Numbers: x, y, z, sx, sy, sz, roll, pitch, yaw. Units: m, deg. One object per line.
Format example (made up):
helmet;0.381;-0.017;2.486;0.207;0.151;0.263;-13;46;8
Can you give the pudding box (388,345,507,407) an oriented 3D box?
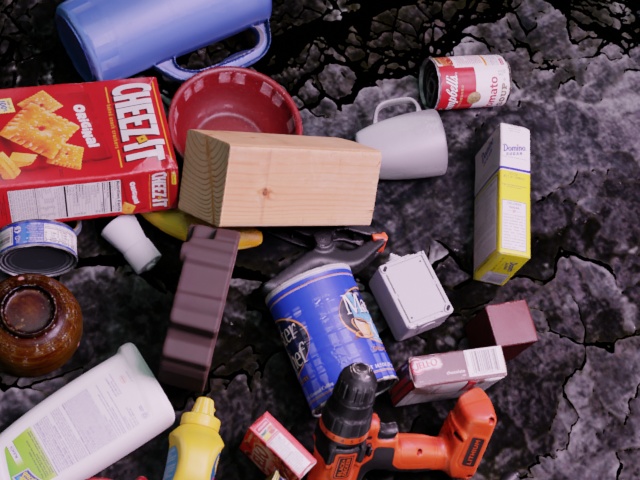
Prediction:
pudding box;0.140;0.153;1.191;0.113;0.090;0.039;-4;69;-15

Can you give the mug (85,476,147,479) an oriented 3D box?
mug;-0.213;0.280;1.056;0.093;0.082;0.117;40;64;6

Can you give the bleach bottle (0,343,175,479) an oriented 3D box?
bleach bottle;-0.278;0.209;1.086;0.250;0.068;0.102;-29;75;-20

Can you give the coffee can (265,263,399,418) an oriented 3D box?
coffee can;0.012;0.110;1.173;0.102;0.103;0.140;-17;71;-20

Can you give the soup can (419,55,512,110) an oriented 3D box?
soup can;0.186;-0.202;1.371;0.102;0.069;0.068;-5;68;-16

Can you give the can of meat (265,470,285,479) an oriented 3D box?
can of meat;-0.030;0.286;1.086;0.084;0.102;0.057;31;64;-1

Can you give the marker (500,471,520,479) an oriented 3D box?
marker;0.178;0.295;1.175;0.121;0.020;0.020;-36;79;-24

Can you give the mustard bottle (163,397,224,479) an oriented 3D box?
mustard bottle;-0.135;0.252;1.079;0.058;0.096;0.191;13;64;-8

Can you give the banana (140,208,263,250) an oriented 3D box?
banana;-0.160;-0.036;1.223;0.198;0.037;0.069;36;77;14

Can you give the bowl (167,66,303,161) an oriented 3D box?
bowl;-0.104;-0.126;1.277;0.162;0.055;0.162;5;66;-11

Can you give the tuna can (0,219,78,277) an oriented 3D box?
tuna can;-0.306;0.010;1.154;0.086;0.086;0.034;-1;65;-14

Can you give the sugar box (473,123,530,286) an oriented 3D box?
sugar box;0.220;-0.043;1.295;0.048;0.093;0.176;12;65;-9

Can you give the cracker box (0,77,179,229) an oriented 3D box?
cracker box;-0.276;-0.102;1.191;0.213;0.072;0.164;-8;49;-14

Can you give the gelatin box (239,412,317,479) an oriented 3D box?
gelatin box;-0.046;0.224;1.116;0.073;0.089;0.030;44;64;9

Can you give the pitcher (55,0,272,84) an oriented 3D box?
pitcher;-0.184;-0.269;1.289;0.242;0.145;0.149;-30;51;-19

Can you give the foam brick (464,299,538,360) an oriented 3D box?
foam brick;0.208;0.107;1.233;0.053;0.078;0.051;-7;70;-16

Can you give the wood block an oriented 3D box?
wood block;-0.042;-0.068;1.187;0.205;0.090;0.091;-1;105;-38

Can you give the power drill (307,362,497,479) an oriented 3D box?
power drill;0.086;0.197;1.121;0.187;0.185;0.057;1;39;-18

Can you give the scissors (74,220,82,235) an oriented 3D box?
scissors;-0.353;-0.071;1.218;0.202;0.016;0.096;30;62;1

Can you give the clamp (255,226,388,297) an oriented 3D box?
clamp;-0.008;0.002;1.254;0.171;0.039;0.120;-11;64;-24
